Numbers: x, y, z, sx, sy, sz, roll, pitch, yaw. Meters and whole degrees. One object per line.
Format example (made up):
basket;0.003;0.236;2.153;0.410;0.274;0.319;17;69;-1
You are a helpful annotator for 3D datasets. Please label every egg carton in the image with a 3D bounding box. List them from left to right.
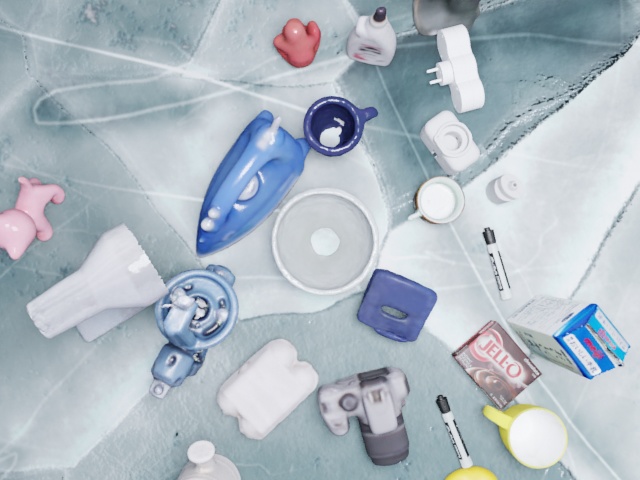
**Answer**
egg carton;-0.083;0.233;0.901;0.150;0.069;0.107;-44;89;-2

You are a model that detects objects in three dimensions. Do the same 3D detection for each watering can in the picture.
watering can;-0.180;0.384;0.832;0.101;0.194;0.173;-17;88;-1

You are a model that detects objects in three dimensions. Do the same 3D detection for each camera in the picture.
camera;0.078;0.280;0.885;0.143;0.101;0.137;-15;88;-1

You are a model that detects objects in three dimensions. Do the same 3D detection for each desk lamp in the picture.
desk lamp;-0.312;0.073;0.832;0.203;0.213;0.118;-34;88;-1

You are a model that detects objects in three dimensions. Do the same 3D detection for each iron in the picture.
iron;-0.122;-0.079;0.874;0.118;0.141;0.258;35;88;1

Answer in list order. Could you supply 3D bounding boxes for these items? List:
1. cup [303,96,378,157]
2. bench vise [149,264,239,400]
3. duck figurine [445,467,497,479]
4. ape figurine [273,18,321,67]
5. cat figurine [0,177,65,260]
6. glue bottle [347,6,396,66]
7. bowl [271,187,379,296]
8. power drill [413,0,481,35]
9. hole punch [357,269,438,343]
cup;0.032;-0.176;0.902;0.118;0.095;0.092;-21;88;-1
bench vise;-0.186;0.138;0.828;0.121;0.219;0.207;7;88;0
duck figurine;0.236;0.406;0.890;0.104;0.086;0.077;-30;88;-1
ape figurine;-0.036;-0.320;0.908;0.078;0.092;0.076;-3;88;0
cat figurine;-0.460;-0.037;0.882;0.067;0.117;0.128;13;88;0
glue bottle;0.082;-0.313;0.868;0.078;0.173;0.037;9;88;0
bowl;0.008;0.003;0.906;0.167;0.074;0.167;0;88;0
power drill;0.201;-0.383;0.854;0.229;0.208;0.076;-7;88;-1
hole punch;0.120;0.105;0.896;0.108;0.091;0.101;21;88;0
